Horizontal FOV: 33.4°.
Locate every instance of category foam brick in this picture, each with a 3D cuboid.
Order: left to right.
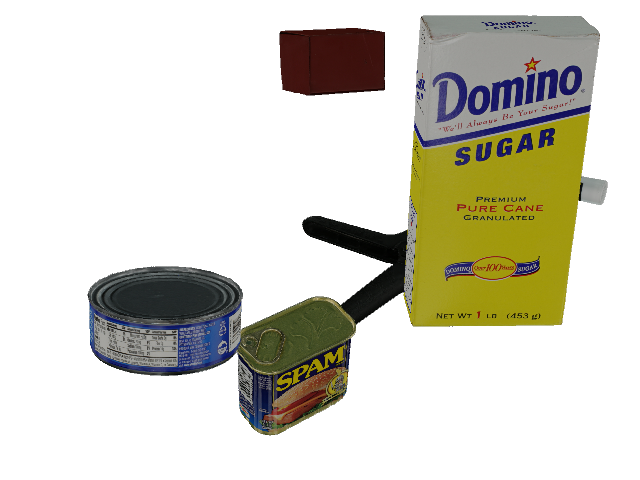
[{"bbox_3d":[0.011,-0.154,0.918,0.078,0.051,0.053,-8,18,-28],"label":"foam brick"}]

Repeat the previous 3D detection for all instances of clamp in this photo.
[{"bbox_3d":[0.086,0.029,1.094,0.210,0.036,0.164,-3,45,2],"label":"clamp"}]

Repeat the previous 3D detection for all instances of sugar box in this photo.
[{"bbox_3d":[0.099,-0.037,0.606,0.093,0.176,0.048,-1,27,-3],"label":"sugar box"}]

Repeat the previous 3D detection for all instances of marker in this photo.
[{"bbox_3d":[0.158,-0.048,0.819,0.121,0.020,0.020,14,6,24],"label":"marker"}]

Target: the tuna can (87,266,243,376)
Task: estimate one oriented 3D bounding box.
[{"bbox_3d":[-0.087,0.044,0.600,0.086,0.034,0.086,2,18,-1],"label":"tuna can"}]

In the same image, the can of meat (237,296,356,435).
[{"bbox_3d":[-0.022,0.108,0.909,0.101,0.084,0.057,-23,47,-27],"label":"can of meat"}]
